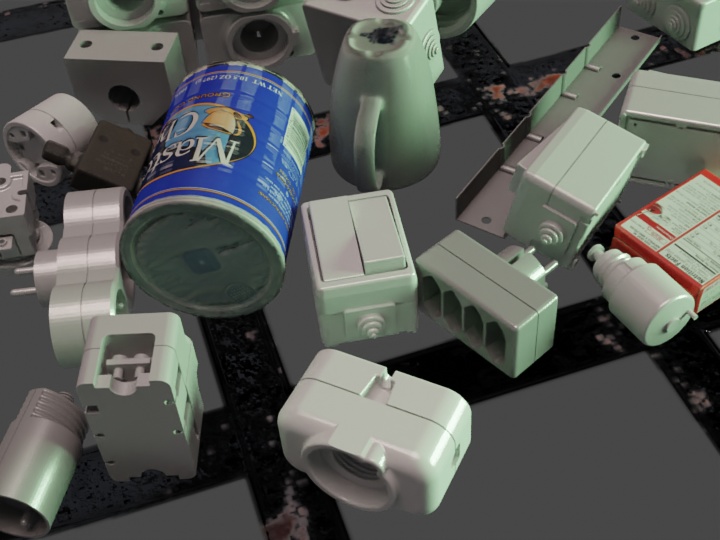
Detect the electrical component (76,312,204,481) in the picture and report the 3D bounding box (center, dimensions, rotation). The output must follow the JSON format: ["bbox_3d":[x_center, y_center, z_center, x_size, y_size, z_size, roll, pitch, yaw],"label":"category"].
[{"bbox_3d":[-0.119,0.068,0.597,0.050,0.089,0.055,-3,46,2],"label":"electrical component"}]

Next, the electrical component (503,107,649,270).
[{"bbox_3d":[0.134,-0.052,0.703,0.061,0.061,0.096,32,55,15],"label":"electrical component"}]

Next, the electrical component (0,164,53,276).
[{"bbox_3d":[-0.235,-0.029,0.724,0.048,0.055,0.066,-9,46,-3],"label":"electrical component"}]

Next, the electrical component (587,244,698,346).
[{"bbox_3d":[0.169,0.012,0.661,0.040,0.040,0.078,-25,49,-18],"label":"electrical component"}]

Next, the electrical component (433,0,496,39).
[{"bbox_3d":[0.058,-0.237,0.867,0.108,0.108,0.060,20,57,22],"label":"electrical component"}]

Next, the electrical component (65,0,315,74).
[{"bbox_3d":[-0.134,-0.214,0.858,0.186,0.105,0.060,-9,47,-4],"label":"electrical component"}]

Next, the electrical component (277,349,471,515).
[{"bbox_3d":[0.006,0.091,0.589,0.095,0.053,0.059,17,50,20],"label":"electrical component"}]

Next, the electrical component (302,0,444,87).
[{"bbox_3d":[0.013,-0.175,0.815,0.100,0.099,0.048,22,65,24],"label":"electrical component"}]

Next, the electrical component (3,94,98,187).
[{"bbox_3d":[-0.225,-0.097,0.790,0.055,0.055,0.047,21,48,23],"label":"electrical component"}]

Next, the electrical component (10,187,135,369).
[{"bbox_3d":[-0.186,0.004,0.690,0.074,0.052,0.138,-6,46,-1],"label":"electrical component"}]

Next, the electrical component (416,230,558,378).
[{"bbox_3d":[0.090,0.010,0.664,0.076,0.047,0.083,-35,53,-26],"label":"electrical component"}]

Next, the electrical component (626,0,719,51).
[{"bbox_3d":[0.278,-0.229,0.877,0.100,0.048,0.099,-25,49,-18],"label":"electrical component"}]

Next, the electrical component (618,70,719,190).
[{"bbox_3d":[0.229,-0.095,0.744,0.096,0.061,0.061,12,48,16],"label":"electrical component"}]

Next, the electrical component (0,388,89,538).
[{"bbox_3d":[-0.179,0.103,0.601,0.043,0.043,0.081,5,47,10],"label":"electrical component"}]

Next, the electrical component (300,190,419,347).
[{"bbox_3d":[0.000,0.000,0.672,0.062,0.061,0.096,-9,46,-4],"label":"electrical component"}]
